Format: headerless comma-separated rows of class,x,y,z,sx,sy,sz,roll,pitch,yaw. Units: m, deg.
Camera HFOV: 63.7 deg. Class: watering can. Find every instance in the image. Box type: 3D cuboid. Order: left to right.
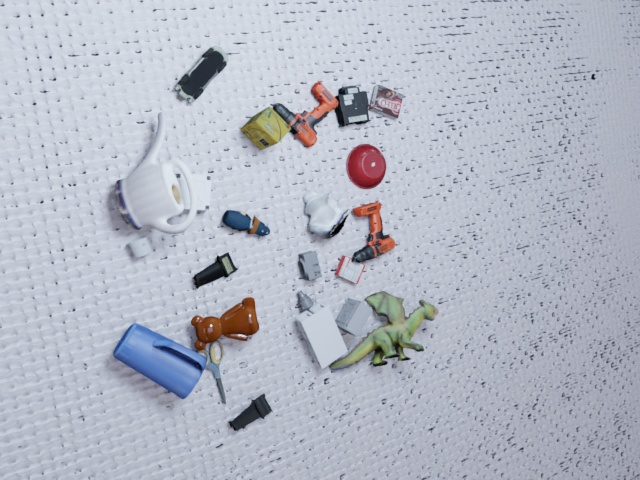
watering can,-0.474,-0.171,1.457,0.224,0.103,0.350,-21,81,4

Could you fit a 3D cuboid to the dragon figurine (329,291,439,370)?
dragon figurine,0.218,0.301,1.783,0.410,0.120,0.247,-9,66,-1

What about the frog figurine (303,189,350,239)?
frog figurine,0.005,-0.086,1.711,0.160,0.121,0.138,34,84,16
